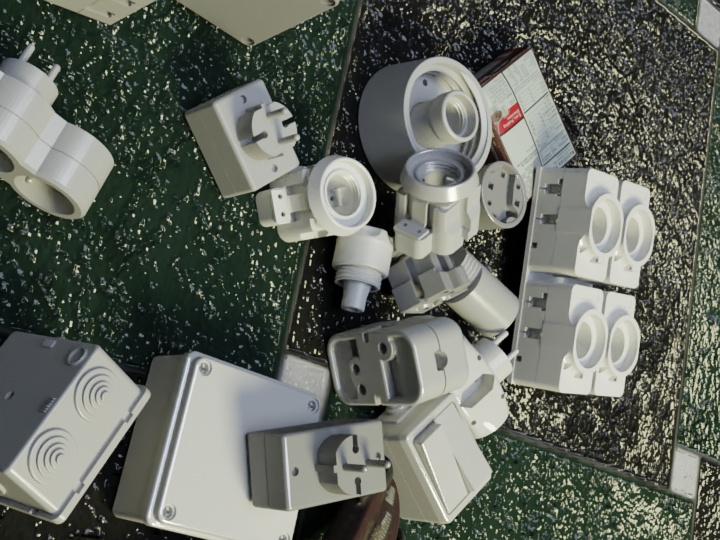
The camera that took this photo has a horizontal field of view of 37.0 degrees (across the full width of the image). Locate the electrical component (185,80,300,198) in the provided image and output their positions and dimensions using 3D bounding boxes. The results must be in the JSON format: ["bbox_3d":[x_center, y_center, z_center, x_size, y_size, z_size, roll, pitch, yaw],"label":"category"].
[{"bbox_3d":[-0.069,-0.092,0.728,0.047,0.077,0.065,-35,108,-38],"label":"electrical component"}]

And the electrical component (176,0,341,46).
[{"bbox_3d":[-0.076,-0.211,0.715,0.109,0.109,0.056,28,65,-36],"label":"electrical component"}]

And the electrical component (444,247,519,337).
[{"bbox_3d":[0.088,0.015,0.874,0.081,0.043,0.043,41,60,-30],"label":"electrical component"}]

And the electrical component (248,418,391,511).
[{"bbox_3d":[-0.014,0.121,0.674,0.083,0.076,0.047,-2,86,-42],"label":"electrical component"}]

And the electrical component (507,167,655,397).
[{"bbox_3d":[0.195,0.012,0.931,0.105,0.060,0.186,10,87,-46],"label":"electrical component"}]

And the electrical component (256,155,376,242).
[{"bbox_3d":[-0.026,-0.051,0.773,0.078,0.057,0.058,-11,92,-41],"label":"electrical component"}]

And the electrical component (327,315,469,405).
[{"bbox_3d":[0.030,0.065,0.783,0.059,0.095,0.053,-13,94,-41],"label":"electrical component"}]

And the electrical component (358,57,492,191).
[{"bbox_3d":[0.059,-0.116,0.852,0.108,0.060,0.108,6,81,-41],"label":"electrical component"}]

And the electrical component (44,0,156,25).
[{"bbox_3d":[-0.155,-0.192,0.656,0.056,0.089,0.050,15,75,-39],"label":"electrical component"}]

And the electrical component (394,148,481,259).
[{"bbox_3d":[0.058,-0.053,0.796,0.078,0.058,0.057,-38,143,-37],"label":"electrical component"}]

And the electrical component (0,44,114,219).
[{"bbox_3d":[-0.202,-0.098,0.629,0.138,0.052,0.073,39,61,-31],"label":"electrical component"}]

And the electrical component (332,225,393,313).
[{"bbox_3d":[0.000,0.000,0.799,0.043,0.043,0.062,23,71,-37],"label":"electrical component"}]

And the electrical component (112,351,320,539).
[{"bbox_3d":[-0.090,0.119,0.697,0.109,0.056,0.108,25,69,-37],"label":"electrical component"}]

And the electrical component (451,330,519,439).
[{"bbox_3d":[0.096,0.081,0.865,0.079,0.043,0.077,-39,111,-18],"label":"electrical component"}]

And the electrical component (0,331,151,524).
[{"bbox_3d":[-0.180,0.083,0.597,0.099,0.100,0.048,-58,134,-29],"label":"electrical component"}]

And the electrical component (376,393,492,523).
[{"bbox_3d":[0.050,0.136,0.814,0.062,0.061,0.096,-38,110,-37],"label":"electrical component"}]

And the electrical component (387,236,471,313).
[{"bbox_3d":[0.047,-0.001,0.831,0.048,0.066,0.055,4,61,-58],"label":"electrical component"}]

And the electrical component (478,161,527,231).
[{"bbox_3d":[0.103,-0.059,0.893,0.055,0.047,0.055,6,81,-40],"label":"electrical component"}]
